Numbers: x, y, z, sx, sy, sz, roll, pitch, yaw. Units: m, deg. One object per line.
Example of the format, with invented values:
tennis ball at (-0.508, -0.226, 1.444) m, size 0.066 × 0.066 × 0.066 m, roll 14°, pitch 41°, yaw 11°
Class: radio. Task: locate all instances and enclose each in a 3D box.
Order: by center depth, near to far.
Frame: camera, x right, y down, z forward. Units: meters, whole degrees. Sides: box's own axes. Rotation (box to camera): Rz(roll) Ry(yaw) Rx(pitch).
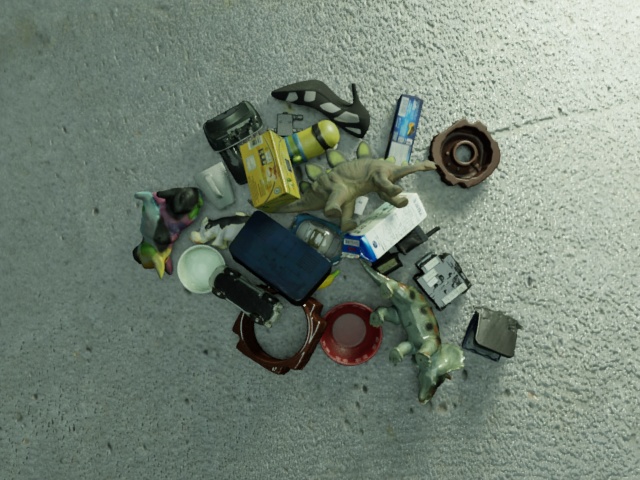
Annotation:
radio at (-0.096, 0.046, 1.276) m, size 0.230 × 0.073 × 0.131 m, roll 35°, pitch 75°, yaw 12°

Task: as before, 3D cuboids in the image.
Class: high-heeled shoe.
high-heeled shoe at (0.004, -0.327, 1.371) m, size 0.249 × 0.086 × 0.145 m, roll 2°, pitch 123°, yaw 16°

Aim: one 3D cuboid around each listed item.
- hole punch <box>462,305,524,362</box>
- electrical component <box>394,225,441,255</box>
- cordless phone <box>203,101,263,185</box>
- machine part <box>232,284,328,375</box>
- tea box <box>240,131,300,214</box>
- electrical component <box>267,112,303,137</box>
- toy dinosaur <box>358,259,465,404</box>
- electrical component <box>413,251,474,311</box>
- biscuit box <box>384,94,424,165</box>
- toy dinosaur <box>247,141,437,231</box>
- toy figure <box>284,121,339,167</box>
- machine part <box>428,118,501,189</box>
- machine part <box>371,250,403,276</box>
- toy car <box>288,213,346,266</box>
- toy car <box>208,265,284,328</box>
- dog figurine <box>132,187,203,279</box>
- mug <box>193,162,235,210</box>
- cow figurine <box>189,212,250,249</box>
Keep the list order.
hole punch at (0.436, 0.243, 1.376) m, size 0.142 × 0.092 × 0.116 m, roll 22°, pitch 62°, yaw 1°
electrical component at (0.245, -0.012, 1.364) m, size 0.119 × 0.075 × 0.047 m, roll -36°, pitch 92°, yaw 3°
cordless phone at (-0.197, -0.244, 1.360) m, size 0.147 × 0.089 × 0.184 m, roll -29°, pitch 103°, yaw -2°
machine part at (-0.100, 0.214, 1.329) m, size 0.202 × 0.087 × 0.201 m, roll 29°, pitch 91°, yaw 18°
tea box at (-0.120, -0.161, 1.282) m, size 0.098 × 0.068 × 0.169 m, roll -22°, pitch 72°, yaw 23°
electrical component at (-0.090, -0.296, 1.378) m, size 0.094 × 0.021 × 0.063 m, roll 0°, pitch 91°, yaw 0°
toy dinosaur at (0.232, 0.201, 1.343) m, size 0.131 × 0.192 × 0.405 m, roll -29°, pitch 75°, yaw 36°
electrical component at (0.308, 0.096, 1.375) m, size 0.115 × 0.058 × 0.134 m, roll -36°, pitch 91°, yaw -2°
biscuit box at (0.208, -0.262, 1.364) m, size 0.059 × 0.063 × 0.202 m, roll 13°, pitch 90°, yaw -1°
toy dinosaur at (0.047, -0.124, 1.302) m, size 0.472 × 0.105 × 0.199 m, roll -17°, pitch 54°, yaw 6°
toy figure at (-0.037, -0.236, 1.345) m, size 0.180 × 0.089 × 0.082 m, roll -19°, pitch 89°, yaw 0°
machine part at (0.366, -0.218, 1.372) m, size 0.179 × 0.056 × 0.179 m, roll 0°, pitch 91°, yaw -2°
machine part at (0.149, 0.028, 1.382) m, size 0.084 × 0.039 × 0.139 m, roll -35°, pitch 94°, yaw 8°
toy car at (-0.003, -0.004, 1.346) m, size 0.162 × 0.103 × 0.109 m, roll 30°, pitch 90°, yaw -3°
toy car at (-0.178, 0.133, 1.287) m, size 0.202 × 0.056 × 0.073 m, roll 32°, pitch 90°, yaw 13°
dog figurine at (-0.376, -0.017, 1.337) m, size 0.192 × 0.108 × 0.219 m, roll -6°, pitch 95°, yaw 2°
mug at (-0.256, -0.130, 1.341) m, size 0.081 × 0.110 × 0.107 m, roll -30°, pitch 104°, yaw -5°
cow figurine at (-0.243, -0.026, 1.357) m, size 0.167 × 0.068 × 0.098 m, roll 6°, pitch 86°, yaw -4°
